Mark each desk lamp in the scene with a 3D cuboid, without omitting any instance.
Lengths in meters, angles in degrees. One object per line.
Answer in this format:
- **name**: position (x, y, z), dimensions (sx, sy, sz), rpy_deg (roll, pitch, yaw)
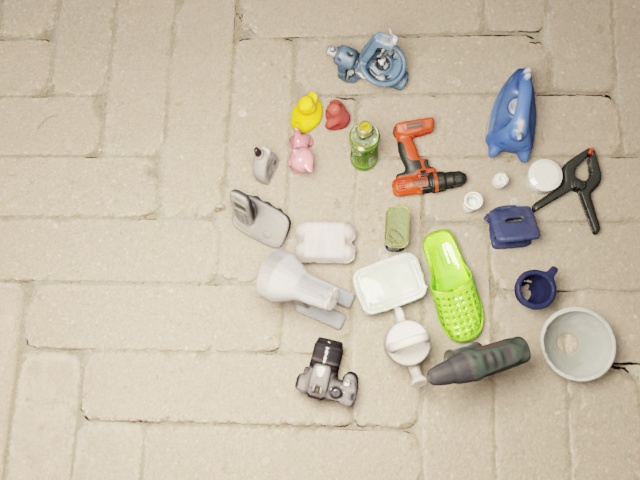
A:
- **desk lamp**: position (-0.028, 0.113, 1.304), dimensions (0.203, 0.213, 0.118), rpy_deg (23, 82, 7)

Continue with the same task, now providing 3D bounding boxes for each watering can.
- **watering can**: position (0.200, 0.237, 1.278), dimensions (0.101, 0.194, 0.173), rpy_deg (-37, 79, -3)

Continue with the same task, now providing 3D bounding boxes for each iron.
- **iron**: position (0.483, -0.328, 1.391), dimensions (0.118, 0.141, 0.258), rpy_deg (10, 80, 5)

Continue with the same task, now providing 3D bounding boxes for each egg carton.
- **egg carton**: position (0.013, 0.005, 1.395), dimensions (0.150, 0.069, 0.107), rpy_deg (0, 80, 4)

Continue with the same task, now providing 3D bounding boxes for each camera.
- **camera**: position (0.025, 0.302, 1.324), dimensions (0.143, 0.101, 0.137), rpy_deg (13, 81, 6)

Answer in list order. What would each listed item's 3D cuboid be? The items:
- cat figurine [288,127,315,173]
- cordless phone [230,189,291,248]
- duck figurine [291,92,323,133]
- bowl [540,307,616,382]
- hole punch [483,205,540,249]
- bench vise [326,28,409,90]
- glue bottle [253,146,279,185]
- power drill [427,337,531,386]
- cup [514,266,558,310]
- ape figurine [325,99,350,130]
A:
- **cat figurine**: position (-0.048, -0.216, 1.414), dimensions (0.067, 0.118, 0.128), rpy_deg (-8, 79, 2)
- **cordless phone**: position (-0.146, -0.057, 1.357), dimensions (0.147, 0.185, 0.094), rpy_deg (25, 82, 8)
- **duck figurine**: position (-0.036, -0.328, 1.450), dimensions (0.077, 0.086, 0.104), rpy_deg (31, 83, 9)
- **bowl**: position (0.581, 0.239, 1.316), dimensions (0.167, 0.075, 0.167), rpy_deg (-1, 80, 3)
- **hole punch**: position (0.457, -0.035, 1.365), dimensions (0.108, 0.091, 0.101), rpy_deg (-7, 79, 2)
- **bench vise**: position (0.116, -0.438, 1.393), dimensions (0.207, 0.220, 0.121), rpy_deg (-1, 79, 3)
- **glue bottle**: position (-0.138, -0.192, 1.387), dimensions (0.037, 0.173, 0.078), rpy_deg (23, 82, 8)
- **power drill**: position (0.334, 0.270, 1.257), dimensions (0.229, 0.208, 0.075), rpy_deg (-18, 79, 0)
- **cup**: position (0.499, 0.109, 1.334), dimensions (0.091, 0.095, 0.118), rpy_deg (43, 85, 10)
- **ape figurine**: position (0.038, -0.319, 1.441), dimensions (0.076, 0.092, 0.078), rpy_deg (31, 83, 9)
